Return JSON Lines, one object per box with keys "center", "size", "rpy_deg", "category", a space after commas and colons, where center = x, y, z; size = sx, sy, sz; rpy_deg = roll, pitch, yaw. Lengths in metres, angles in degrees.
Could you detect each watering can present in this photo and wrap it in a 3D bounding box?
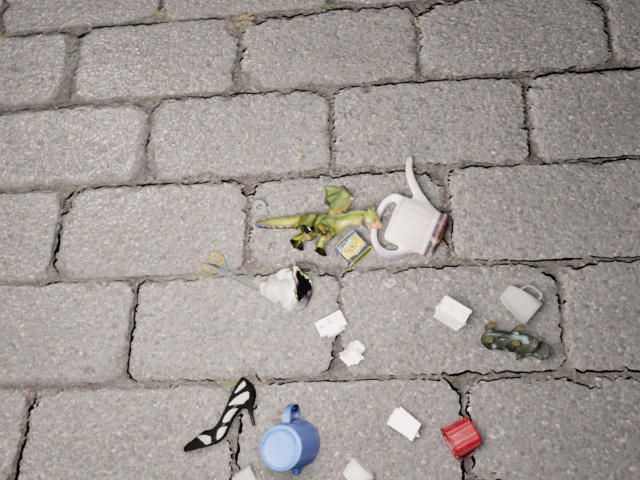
{"center": [0.300, -0.088, 1.632], "size": [0.225, 0.102, 0.351], "rpy_deg": [24, 76, 11], "category": "watering can"}

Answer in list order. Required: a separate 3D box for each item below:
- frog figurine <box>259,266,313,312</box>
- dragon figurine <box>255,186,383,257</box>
{"center": [-0.107, 0.159, 1.609], "size": [0.158, 0.123, 0.138], "rpy_deg": [-23, 79, 36], "category": "frog figurine"}
{"center": [0.005, -0.084, 1.666], "size": [0.412, 0.119, 0.247], "rpy_deg": [17, 52, 29], "category": "dragon figurine"}
